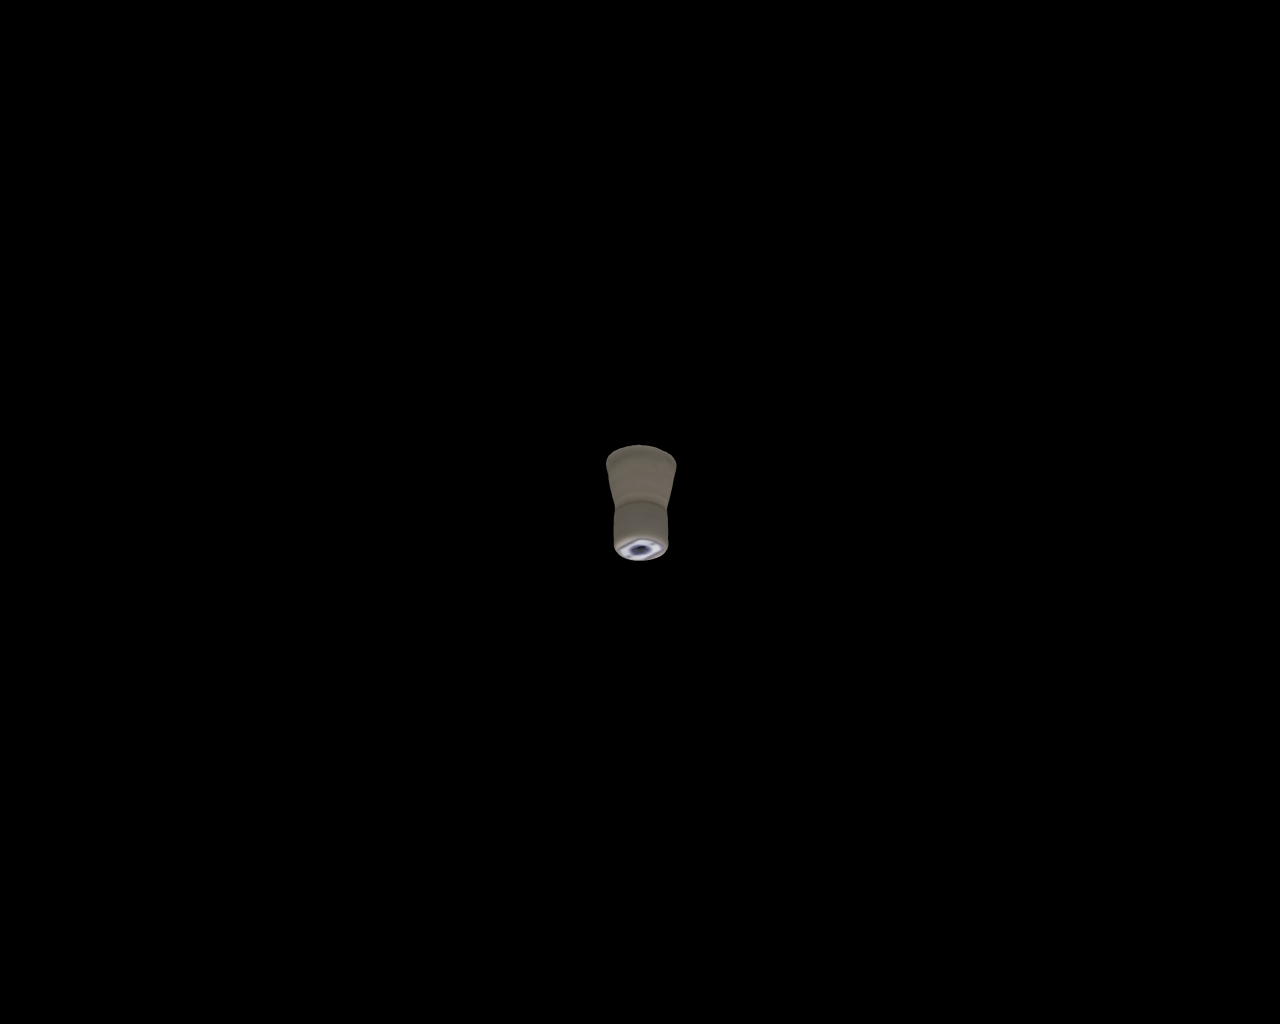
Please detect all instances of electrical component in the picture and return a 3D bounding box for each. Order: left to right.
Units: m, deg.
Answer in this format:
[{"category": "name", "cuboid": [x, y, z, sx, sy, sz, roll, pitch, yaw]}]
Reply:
[{"category": "electrical component", "cuboid": [0.001, -0.003, 0.650, 0.044, 0.065, 0.044, 0, -31, 0]}]
